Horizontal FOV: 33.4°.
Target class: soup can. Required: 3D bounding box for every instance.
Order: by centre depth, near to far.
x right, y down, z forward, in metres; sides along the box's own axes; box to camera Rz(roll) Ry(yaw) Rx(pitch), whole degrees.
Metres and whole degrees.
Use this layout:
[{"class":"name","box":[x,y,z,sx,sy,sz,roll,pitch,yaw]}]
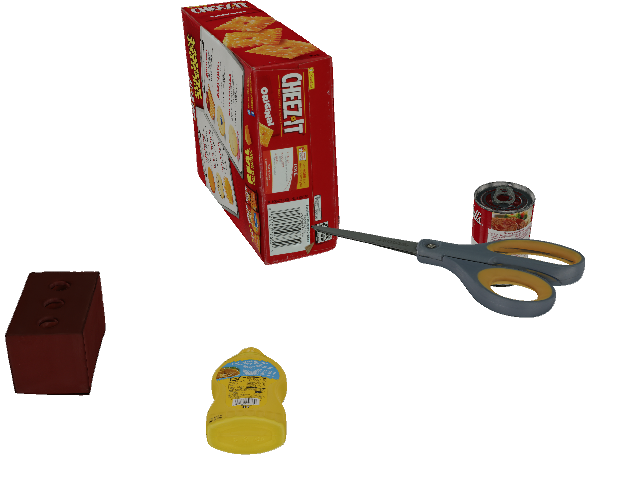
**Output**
[{"class":"soup can","box":[0.206,-0.007,1.214,0.068,0.102,0.068,-1,32,1]}]

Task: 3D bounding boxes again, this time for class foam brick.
[{"class":"foam brick","box":[-0.183,0.064,0.743,0.053,0.051,0.078,0,32,-2]}]

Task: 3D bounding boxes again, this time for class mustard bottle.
[{"class":"mustard bottle","box":[-0.091,0.191,1.348,0.096,0.058,0.191,-2,26,0]}]

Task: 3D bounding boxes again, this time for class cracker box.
[{"class":"cracker box","box":[-0.053,-0.100,0.901,0.072,0.164,0.214,-11,27,-17]}]

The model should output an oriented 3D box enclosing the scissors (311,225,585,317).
[{"class":"scissors","box":[0.083,0.019,0.752,0.202,0.016,0.096,4,30,11]}]
